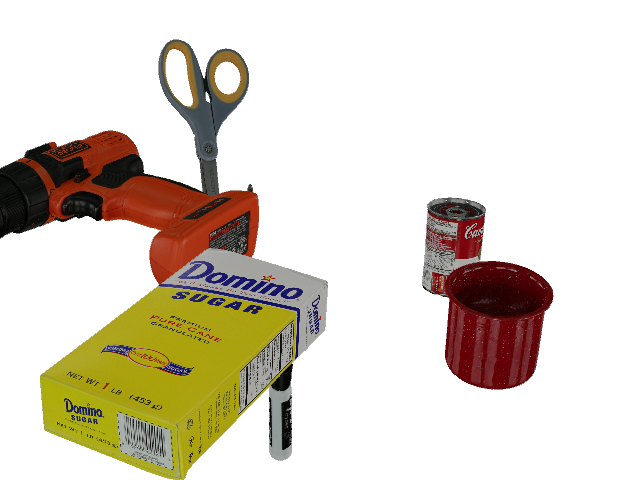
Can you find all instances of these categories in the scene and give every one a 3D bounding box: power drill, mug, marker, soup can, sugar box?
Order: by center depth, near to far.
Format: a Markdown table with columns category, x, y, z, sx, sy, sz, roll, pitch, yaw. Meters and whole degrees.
| category | x | y | z | sx | sy | sz | roll | pitch | yaw |
| --- | --- | --- | --- | --- | --- | --- | --- | --- | --- |
| sugar box | -0.075 | 0.065 | 0.640 | 0.093 | 0.048 | 0.176 | 16 | 33 | 21 |
| power drill | -0.154 | -0.020 | 0.780 | 0.188 | 0.057 | 0.184 | 22 | 34 | 26 |
| marker | -0.031 | 0.131 | 0.833 | 0.020 | 0.020 | 0.121 | 0 | -44 | -2 |
| mug | 0.151 | 0.070 | 0.946 | 0.093 | 0.081 | 0.117 | -1 | 30 | -4 |
| soup can | 0.156 | 0.009 | 1.258 | 0.068 | 0.102 | 0.068 | 2 | 21 | -1 |

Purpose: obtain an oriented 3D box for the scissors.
| category | x | y | z | sx | sy | sz | roll | pitch | yaw |
| --- | --- | --- | --- | --- | --- | --- | --- | --- | --- |
| scissors | -0.092 | -0.096 | 1.001 | 0.096 | 0.202 | 0.016 | -20 | -2 | -26 |
